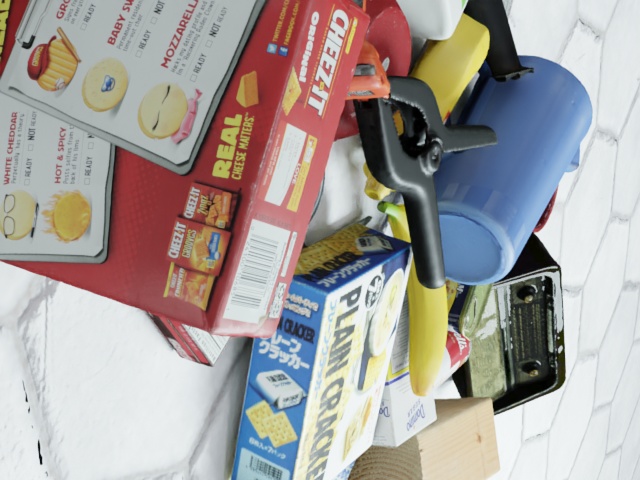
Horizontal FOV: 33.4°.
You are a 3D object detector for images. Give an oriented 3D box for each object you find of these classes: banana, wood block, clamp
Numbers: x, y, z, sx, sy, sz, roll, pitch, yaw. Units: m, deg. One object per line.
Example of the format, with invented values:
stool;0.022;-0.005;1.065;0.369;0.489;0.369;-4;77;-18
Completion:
banana;0.091;0.047;1.006;0.069;0.037;0.198;-26;109;-38
wood block;0.115;0.235;1.163;0.205;0.090;0.091;-5;88;-60
clamp;0.081;-0.062;0.892;0.209;0.036;0.164;36;67;-51

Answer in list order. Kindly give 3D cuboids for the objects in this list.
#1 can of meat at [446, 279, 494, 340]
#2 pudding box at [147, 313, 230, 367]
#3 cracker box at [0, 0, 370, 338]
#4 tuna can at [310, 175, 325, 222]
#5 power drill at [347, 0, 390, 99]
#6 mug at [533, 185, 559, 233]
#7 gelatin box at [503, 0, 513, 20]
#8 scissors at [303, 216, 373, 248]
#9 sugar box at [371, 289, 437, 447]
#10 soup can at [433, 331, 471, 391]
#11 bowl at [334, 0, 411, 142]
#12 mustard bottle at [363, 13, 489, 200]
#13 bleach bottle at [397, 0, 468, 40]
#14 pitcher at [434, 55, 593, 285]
can of meat;0.134;0.045;1.129;0.057;0.084;0.102;36;72;-63
pudding box;-0.081;0.024;0.787;0.113;0.039;0.090;-58;147;-25
cracker box;-0.100;-0.058;0.526;0.072;0.214;0.164;17;88;-63
tuna can;-0.031;-0.045;0.847;0.086;0.034;0.086;-34;131;-50
power drill;0.017;-0.196;0.765;0.184;0.057;0.188;-31;117;-79
mug;0.231;-0.069;1.252;0.117;0.082;0.093;-51;143;-37
gelatin box;0.171;-0.243;1.117;0.089;0.030;0.073;9;94;-61
scissors;-0.006;0.001;0.930;0.201;0.016;0.096;-48;145;-40
sugar box;0.068;0.104;1.043;0.093;0.048;0.176;-16;104;-57
soup can;0.111;0.127;1.148;0.102;0.069;0.068;-30;128;-52
bowl;0.031;-0.151;0.884;0.161;0.055;0.162;-36;134;-49
mustard bottle;0.090;-0.115;0.986;0.191;0.058;0.096;-59;-177;-24
bleach bottle;0.134;-0.309;0.985;0.250;0.068;0.102;-64;154;-24
pitcher;0.175;-0.078;1.088;0.145;0.149;0.242;89;26;-46
